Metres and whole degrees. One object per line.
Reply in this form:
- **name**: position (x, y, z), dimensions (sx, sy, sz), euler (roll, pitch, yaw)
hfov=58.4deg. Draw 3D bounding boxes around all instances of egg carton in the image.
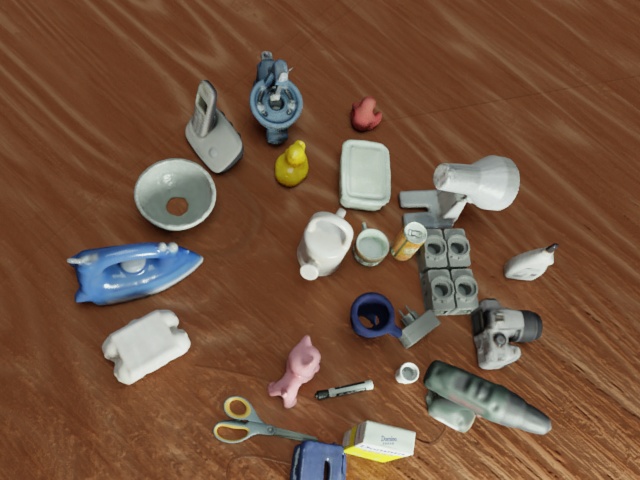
- **egg carton**: position (-0.334, 0.202, 1.102), dimensions (0.150, 0.069, 0.107), euler (-30, 76, -20)

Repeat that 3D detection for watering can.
- **watering can**: position (0.013, 0.005, 1.181), dimensions (0.101, 0.194, 0.173), euler (7, 67, -7)

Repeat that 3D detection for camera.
- **camera**: position (0.408, 0.198, 1.226), dimensions (0.137, 0.100, 0.143), euler (2, 67, -9)

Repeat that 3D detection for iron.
- **iron**: position (-0.360, 0.040, 1.126), dimensions (0.259, 0.141, 0.118), euler (-13, 70, -15)

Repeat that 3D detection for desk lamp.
- **desk lamp**: position (0.305, -0.105, 1.271), dimensions (0.203, 0.213, 0.118), euler (-4, 68, -12)

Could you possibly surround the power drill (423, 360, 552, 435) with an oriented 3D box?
- **power drill**: position (0.294, 0.313, 1.098), dimensions (0.229, 0.208, 0.076), euler (27, 66, 2)

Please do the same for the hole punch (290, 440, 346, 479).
- **hole punch**: position (0.000, 0.427, 1.060), dimensions (0.101, 0.091, 0.108), euler (8, 66, -7)

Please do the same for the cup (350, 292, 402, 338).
- **cup**: position (0.111, 0.171, 1.185), dimensions (0.117, 0.095, 0.092), euler (34, 66, 5)

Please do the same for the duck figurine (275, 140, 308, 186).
- **duck figurine**: position (-0.061, -0.180, 1.303), dimensions (0.077, 0.086, 0.104), euler (22, 65, -1)

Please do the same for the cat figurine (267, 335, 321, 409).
- **cat figurine**: position (-0.043, 0.254, 1.109), dimensions (0.067, 0.117, 0.128), euler (32, 66, 4)

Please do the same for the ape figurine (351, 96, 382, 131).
- **ape figurine**: position (0.112, -0.314, 1.388), dimensions (0.077, 0.092, 0.076), euler (42, 67, 8)

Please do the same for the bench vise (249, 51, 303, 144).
- **bench vise**: position (-0.114, -0.350, 1.291), dimensions (0.122, 0.219, 0.207), euler (-25, 74, -19)

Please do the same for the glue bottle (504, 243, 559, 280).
- **glue bottle**: position (0.477, 0.044, 1.263), dimensions (0.078, 0.173, 0.037), euler (8, 66, -7)

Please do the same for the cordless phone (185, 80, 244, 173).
- **cordless phone**: position (-0.228, -0.247, 1.246), dimensions (0.094, 0.185, 0.147), euler (-37, 78, -22)

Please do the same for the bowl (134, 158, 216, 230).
- **bowl**: position (-0.306, -0.086, 1.225), dimensions (0.167, 0.074, 0.167), euler (4, 67, -9)
